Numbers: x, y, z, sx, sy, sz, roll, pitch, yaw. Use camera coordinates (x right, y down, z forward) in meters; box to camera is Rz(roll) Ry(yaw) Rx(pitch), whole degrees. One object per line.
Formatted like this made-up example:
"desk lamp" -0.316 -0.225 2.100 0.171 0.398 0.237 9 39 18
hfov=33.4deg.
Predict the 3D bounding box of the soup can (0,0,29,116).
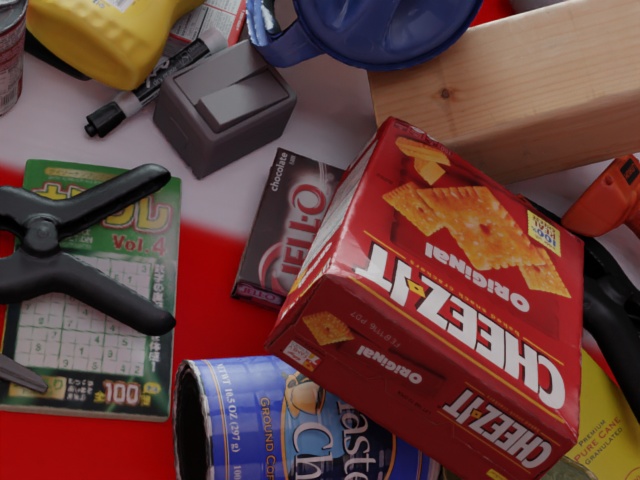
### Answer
"soup can" -0.231 -0.133 0.710 0.068 0.102 0.068 7 62 -14

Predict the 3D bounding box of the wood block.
"wood block" 0.146 -0.102 0.765 0.206 0.090 0.091 -13 65 11

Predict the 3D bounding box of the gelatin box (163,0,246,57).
"gelatin box" -0.102 -0.174 0.816 0.089 0.030 0.073 19 61 -7

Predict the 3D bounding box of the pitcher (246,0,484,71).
"pitcher" 0.019 -0.227 0.787 0.149 0.145 0.243 0 33 -12

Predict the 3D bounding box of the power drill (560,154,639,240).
"power drill" 0.266 0.023 0.777 0.188 0.057 0.184 43 27 7

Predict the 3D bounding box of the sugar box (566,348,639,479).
"sugar box" 0.172 0.134 0.730 0.093 0.048 0.176 -36 79 -30

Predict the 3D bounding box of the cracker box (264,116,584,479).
"cracker box" 0.076 0.029 0.642 0.164 0.072 0.213 33 31 -6

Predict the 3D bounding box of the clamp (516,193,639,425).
"clamp" 0.217 0.047 0.783 0.164 0.036 0.210 -10 54 -49

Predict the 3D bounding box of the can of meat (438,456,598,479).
"can of meat" 0.111 0.163 0.673 0.102 0.084 0.057 28 59 -2

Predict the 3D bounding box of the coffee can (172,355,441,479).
"coffee can" -0.011 0.119 0.647 0.140 0.103 0.103 -2 64 -18

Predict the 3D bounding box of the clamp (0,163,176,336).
"clamp" -0.169 0.012 0.675 0.171 0.039 0.120 -8 61 -16

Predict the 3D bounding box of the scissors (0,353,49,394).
"scissors" -0.256 0.029 0.663 0.201 0.016 0.096 14 57 -7

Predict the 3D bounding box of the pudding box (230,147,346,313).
"pudding box" -0.005 0.001 0.748 0.090 0.039 0.113 19 59 -7

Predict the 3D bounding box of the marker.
"marker" -0.118 -0.113 0.767 0.121 0.020 0.020 -39 79 -13

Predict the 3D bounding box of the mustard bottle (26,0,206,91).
"mustard bottle" -0.122 -0.200 0.769 0.096 0.058 0.191 32 60 -1
